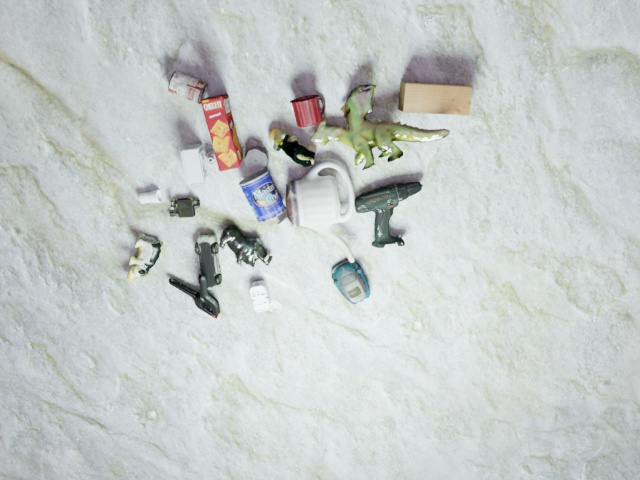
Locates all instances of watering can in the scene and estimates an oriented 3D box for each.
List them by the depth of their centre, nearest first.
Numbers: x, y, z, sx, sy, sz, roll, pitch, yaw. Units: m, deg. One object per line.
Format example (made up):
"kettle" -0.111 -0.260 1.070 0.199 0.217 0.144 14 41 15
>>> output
"watering can" 0.005 -0.084 1.674 0.224 0.345 0.104 -7 8 -3

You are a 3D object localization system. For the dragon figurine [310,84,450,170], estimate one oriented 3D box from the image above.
"dragon figurine" 0.164 -0.358 1.580 0.408 0.240 0.124 -18 13 21
